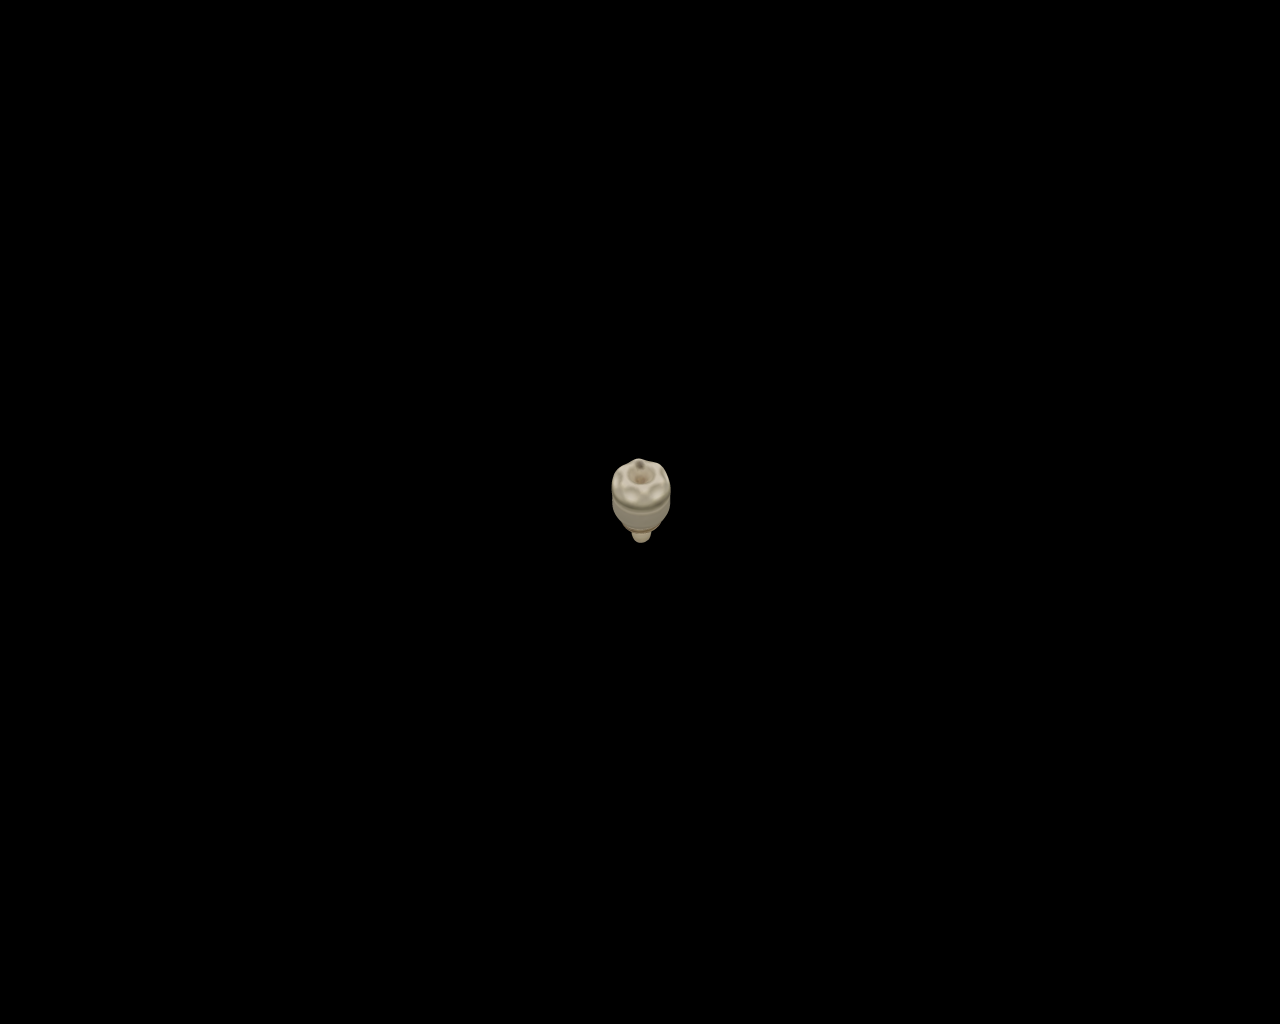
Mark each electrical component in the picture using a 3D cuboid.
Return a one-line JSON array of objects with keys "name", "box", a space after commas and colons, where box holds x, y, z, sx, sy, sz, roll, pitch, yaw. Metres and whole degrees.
[{"name": "electrical component", "box": [0.001, -0.003, 0.650, 0.035, 0.035, 0.061, 0, -41, 0]}]
